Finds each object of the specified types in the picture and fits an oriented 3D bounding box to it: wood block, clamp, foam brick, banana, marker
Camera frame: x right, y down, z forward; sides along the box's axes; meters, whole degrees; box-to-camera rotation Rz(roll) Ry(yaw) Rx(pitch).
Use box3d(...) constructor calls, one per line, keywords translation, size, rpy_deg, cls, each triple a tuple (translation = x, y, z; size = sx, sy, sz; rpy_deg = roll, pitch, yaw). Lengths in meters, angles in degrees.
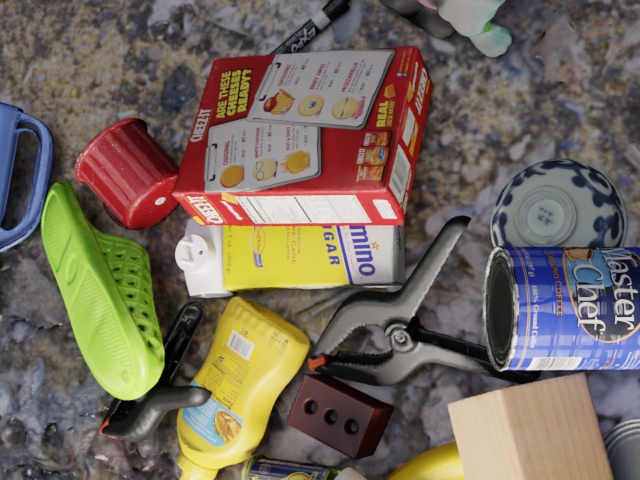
box3d(translation=(0.186, 0.222, 0.879), size=(0.091, 0.090, 0.206), rpy_deg=(-36, 64, 61), cls="wood block")
box3d(translation=(0.086, 0.089, 0.971), size=(0.210, 0.036, 0.164), rpy_deg=(-29, 98, 28), cls="clamp")
box3d(translation=(0.019, 0.164, 0.996), size=(0.078, 0.051, 0.053), rpy_deg=(23, 93, 23), cls="foam brick")
box3d(translation=(0.086, 0.239, 0.969), size=(0.069, 0.037, 0.198), rpy_deg=(40, 101, 4), cls="banana")
box3d(translation=(-0.018, -0.206, 1.074), size=(0.121, 0.020, 0.020), rpy_deg=(-38, 71, 14), cls="marker")
box3d(translation=(-0.163, 0.140, 1.068), size=(0.172, 0.039, 0.120), rpy_deg=(-35, 36, 34), cls="clamp")

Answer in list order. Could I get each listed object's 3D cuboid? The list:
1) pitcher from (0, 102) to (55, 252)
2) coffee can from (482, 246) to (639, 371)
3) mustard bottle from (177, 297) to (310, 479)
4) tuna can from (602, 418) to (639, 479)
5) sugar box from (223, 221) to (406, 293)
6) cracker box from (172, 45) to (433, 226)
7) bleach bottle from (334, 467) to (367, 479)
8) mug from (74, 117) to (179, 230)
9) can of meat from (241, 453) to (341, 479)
box3d(translation=(-0.394, -0.038, 1.163), size=(0.149, 0.144, 0.243), rpy_deg=(6, 89, 40), cls="pitcher")
box3d(translation=(0.213, 0.056, 0.870), size=(0.140, 0.103, 0.103), rpy_deg=(0, 83, -5), cls="coffee can")
box3d(translation=(-0.088, 0.158, 1.036), size=(0.096, 0.058, 0.192), rpy_deg=(31, 96, 37), cls="mustard bottle")
box3d(translation=(0.273, 0.192, 0.894), size=(0.086, 0.033, 0.086), rpy_deg=(-3, 82, 23), cls="tuna can")
box3d(translation=(-0.007, 0.001, 1.030), size=(0.176, 0.048, 0.093), rpy_deg=(-4, 82, 24), cls="sugar box")
box3d(translation=(-0.013, -0.095, 1.005), size=(0.214, 0.072, 0.164), rpy_deg=(0, 59, 24), cls="cracker box")
box3d(translation=(0.090, 0.313, 0.919), size=(0.251, 0.068, 0.102), rpy_deg=(40, 89, 5), cls="bleach bottle")
box3d(translation=(-0.195, -0.057, 1.101), size=(0.081, 0.093, 0.117), rpy_deg=(47, 133, 16), cls="mug")
box3d(translation=(-0.028, 0.257, 1.002), size=(0.084, 0.057, 0.102), rpy_deg=(3, 86, 20), cls="can of meat")
